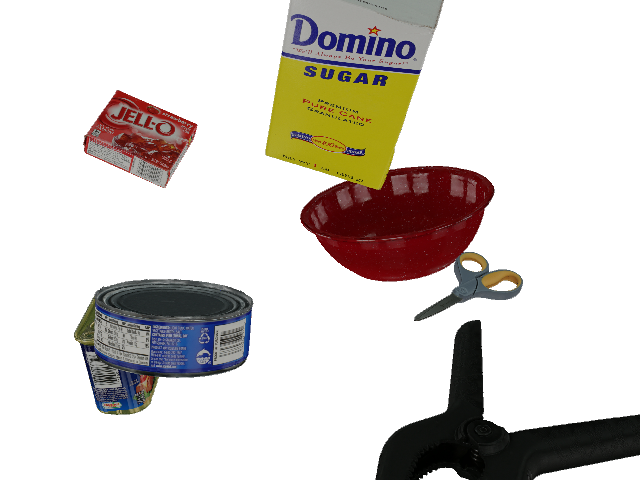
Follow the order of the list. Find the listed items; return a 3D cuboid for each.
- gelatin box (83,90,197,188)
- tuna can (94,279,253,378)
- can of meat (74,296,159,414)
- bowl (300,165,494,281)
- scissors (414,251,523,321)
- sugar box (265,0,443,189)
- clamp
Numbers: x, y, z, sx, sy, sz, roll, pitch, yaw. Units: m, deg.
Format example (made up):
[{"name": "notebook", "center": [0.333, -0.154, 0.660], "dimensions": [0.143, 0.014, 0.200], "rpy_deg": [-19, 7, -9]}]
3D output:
[{"name": "gelatin box", "center": [-0.176, -0.101, 1.042], "dimensions": [0.089, 0.073, 0.030], "rpy_deg": [24, -41, -1]}, {"name": "tuna can", "center": [-0.080, 0.047, 0.582], "dimensions": [0.086, 0.034, 0.086], "rpy_deg": [4, 10, -1]}, {"name": "can of meat", "center": [-0.187, 0.103, 1.006], "dimensions": [0.057, 0.084, 0.102], "rpy_deg": [-5, 25, 6]}, {"name": "bowl", "center": [0.067, -0.010, 0.891], "dimensions": [0.162, 0.055, 0.162], "rpy_deg": [-10, 22, 4]}, {"name": "scissors", "center": [0.162, 0.053, 1.292], "dimensions": [0.201, 0.016, 0.096], "rpy_deg": [-8, 39, -37]}, {"name": "sugar box", "center": [0.018, -0.110, 0.720], "dimensions": [0.093, 0.048, 0.176], "rpy_deg": [16, -30, 2]}, {"name": "clamp", "center": [0.098, 0.126, 0.679], "dimensions": [0.209, 0.036, 0.165], "rpy_deg": [-26, 39, -32]}]
